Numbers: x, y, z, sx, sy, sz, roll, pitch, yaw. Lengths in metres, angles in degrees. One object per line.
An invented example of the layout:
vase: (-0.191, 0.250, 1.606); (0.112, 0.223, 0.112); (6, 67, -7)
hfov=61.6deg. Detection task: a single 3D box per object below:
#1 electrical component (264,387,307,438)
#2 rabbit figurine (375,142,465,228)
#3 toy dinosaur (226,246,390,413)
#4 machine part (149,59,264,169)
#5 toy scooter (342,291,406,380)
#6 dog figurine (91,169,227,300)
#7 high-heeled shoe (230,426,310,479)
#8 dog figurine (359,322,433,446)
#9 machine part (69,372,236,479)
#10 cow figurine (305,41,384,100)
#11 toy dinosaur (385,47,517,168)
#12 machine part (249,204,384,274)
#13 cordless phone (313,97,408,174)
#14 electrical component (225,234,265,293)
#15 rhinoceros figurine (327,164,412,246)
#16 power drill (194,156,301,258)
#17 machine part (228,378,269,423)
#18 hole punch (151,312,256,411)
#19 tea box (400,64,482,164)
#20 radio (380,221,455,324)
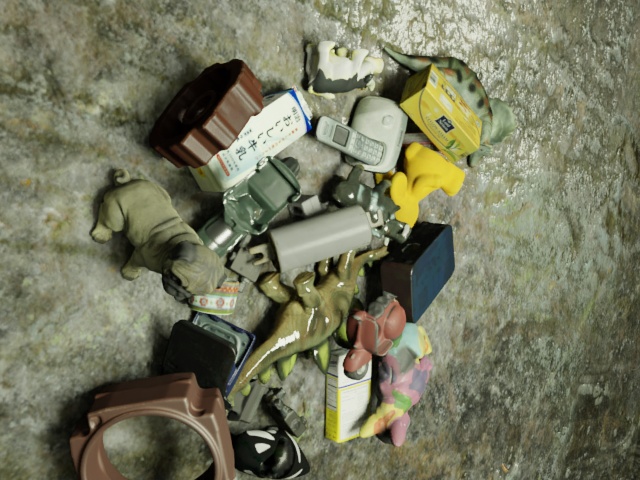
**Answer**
electrical component: (-0.059, 0.306, 0.956); (0.045, 0.078, 0.102); (-44, 111, -28)
rabbit figurine: (0.192, -0.102, 1.108); (0.162, 0.122, 0.173); (25, 97, -37)
toy dinosaur: (-0.023, 0.140, 0.953); (0.471, 0.105, 0.198); (-32, 115, -34)
machine part: (-0.161, -0.177, 0.762); (0.056, 0.180, 0.179); (45, 67, -38)
toy scooter: (0.095, 0.153, 0.966); (0.184, 0.075, 0.135); (-44, 138, -38)
dog figurine: (-0.211, -0.013, 0.722); (0.121, 0.191, 0.172); (-44, 119, -28)
high-heeled shoe: (-0.067, 0.378, 0.919); (0.248, 0.145, 0.086); (36, 73, -35)
dog figurine: (0.147, 0.291, 1.062); (0.219, 0.109, 0.191); (-59, 145, -43)
machine part: (-0.228, 0.298, 0.750); (0.201, 0.087, 0.200); (-9, 103, -5)
cow figurine: (0.049, -0.304, 0.988); (0.167, 0.068, 0.098); (-2, 102, -37)
toy dinosaur: (0.302, -0.315, 1.176); (0.404, 0.131, 0.192); (48, 53, -29)
machine part: (-0.002, -0.003, 0.914); (0.243, 0.079, 0.079); (-17, 107, -16)
cordless phone: (0.069, -0.214, 1.009); (0.184, 0.089, 0.146); (19, 83, -36)
electrical component: (-0.128, 0.040, 0.908); (0.063, 0.021, 0.094); (35, 74, -37)
rhinoceros figurine: (0.101, -0.061, 1.026); (0.190, 0.073, 0.112); (32, 49, -29)
power drill: (-0.095, -0.066, 0.811); (0.232, 0.207, 0.086); (-44, 104, -14)
machine part: (-0.150, 0.259, 0.906); (0.138, 0.039, 0.084); (42, 73, -37)
hole punch: (-0.172, 0.177, 0.825); (0.092, 0.142, 0.115); (-40, 154, -73)
tea box: (0.239, -0.245, 1.048); (0.169, 0.068, 0.098); (43, 45, -22)
radio: (0.208, 0.060, 1.121); (0.229, 0.073, 0.130); (-40, 128, -47)
